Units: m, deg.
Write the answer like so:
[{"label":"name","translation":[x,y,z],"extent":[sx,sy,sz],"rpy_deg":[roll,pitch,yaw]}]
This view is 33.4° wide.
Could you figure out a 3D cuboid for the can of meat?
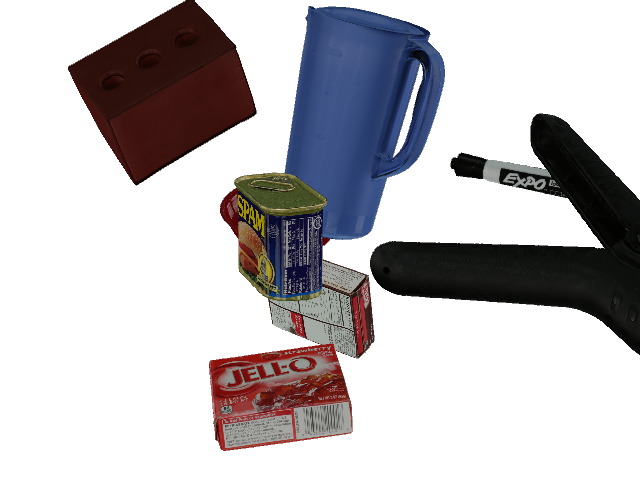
[{"label":"can of meat","translation":[-0.035,-0.004,0.907],"extent":[0.057,0.084,0.102],"rpy_deg":[-8,21,-21]}]

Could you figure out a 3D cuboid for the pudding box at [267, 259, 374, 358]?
[{"label":"pudding box","translation":[-0.002,0.062,1.089],"extent":[0.114,0.090,0.039],"rpy_deg":[17,44,28]}]

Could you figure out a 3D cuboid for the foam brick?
[{"label":"foam brick","translation":[-0.083,-0.079,0.562],"extent":[0.078,0.053,0.051],"rpy_deg":[-33,-35,-10]}]

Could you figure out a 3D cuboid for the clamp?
[{"label":"clamp","translation":[0.139,0.016,0.496],"extent":[0.164,0.036,0.210],"rpy_deg":[-32,49,-33]}]

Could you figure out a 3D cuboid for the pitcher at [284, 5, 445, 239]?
[{"label":"pitcher","translation":[0.037,-0.125,1.160],"extent":[0.145,0.243,0.149],"rpy_deg":[9,19,-8]}]

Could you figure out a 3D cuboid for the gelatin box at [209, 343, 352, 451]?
[{"label":"gelatin box","translation":[-0.028,0.102,0.710],"extent":[0.089,0.030,0.073],"rpy_deg":[-7,25,-5]}]

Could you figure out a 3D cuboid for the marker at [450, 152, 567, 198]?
[{"label":"marker","translation":[0.158,-0.048,0.819],"extent":[0.121,0.020,0.020],"rpy_deg":[14,6,24]}]

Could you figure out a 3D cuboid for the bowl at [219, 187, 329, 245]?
[{"label":"bowl","translation":[-0.044,-0.021,1.337],"extent":[0.162,0.055,0.162],"rpy_deg":[-1,31,0]}]
